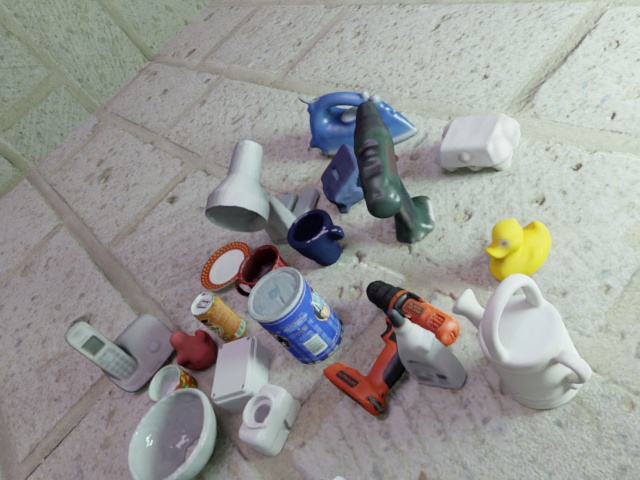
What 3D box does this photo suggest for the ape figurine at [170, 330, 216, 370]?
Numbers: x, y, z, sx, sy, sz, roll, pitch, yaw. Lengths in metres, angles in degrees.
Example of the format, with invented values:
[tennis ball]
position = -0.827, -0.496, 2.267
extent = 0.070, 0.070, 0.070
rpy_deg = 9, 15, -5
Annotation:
[ape figurine]
position = -0.244, 0.200, 1.072
extent = 0.078, 0.092, 0.076
rpy_deg = -46, 39, -8

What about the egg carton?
[egg carton]
position = 0.283, -0.173, 1.039
extent = 0.149, 0.070, 0.107
rpy_deg = 3, 54, 41

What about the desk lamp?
[desk lamp]
position = -0.119, -0.082, 1.154
extent = 0.117, 0.214, 0.203
rpy_deg = -9, 47, 32

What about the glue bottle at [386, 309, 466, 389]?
[glue bottle]
position = 0.131, 0.142, 0.762
extent = 0.077, 0.174, 0.037
rpy_deg = 1, 53, 39

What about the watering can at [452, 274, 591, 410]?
[watering can]
position = 0.235, 0.115, 0.688
extent = 0.172, 0.195, 0.101
rpy_deg = 1, 53, 39

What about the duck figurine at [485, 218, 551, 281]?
[duck figurine]
position = 0.287, 0.002, 0.847
extent = 0.104, 0.086, 0.077
rpy_deg = -41, 38, -3

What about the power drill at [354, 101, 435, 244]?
[power drill]
position = 0.121, -0.103, 0.985
extent = 0.075, 0.209, 0.229
rpy_deg = -22, 41, 21

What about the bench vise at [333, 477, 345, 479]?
[bench vise]
position = -0.074, 0.333, 0.698
extent = 0.207, 0.220, 0.121
rpy_deg = -44, 38, -7

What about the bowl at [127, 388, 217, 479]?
[bowl]
position = -0.228, 0.334, 0.939
extent = 0.167, 0.075, 0.167
rpy_deg = -22, 41, 21

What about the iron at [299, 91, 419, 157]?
[iron]
position = 0.076, -0.272, 1.245
extent = 0.257, 0.142, 0.119
rpy_deg = 0, 52, 39

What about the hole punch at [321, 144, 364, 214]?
[hole punch]
position = 0.048, -0.125, 1.162
extent = 0.101, 0.091, 0.108
rpy_deg = -34, 38, 7

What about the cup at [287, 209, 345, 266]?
[cup]
position = 0.010, 0.004, 1.061
extent = 0.117, 0.095, 0.092
rpy_deg = 0, 52, 39

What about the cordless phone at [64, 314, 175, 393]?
[cordless phone]
position = -0.384, 0.195, 1.113
extent = 0.148, 0.186, 0.093
rpy_deg = -51, 40, -14
